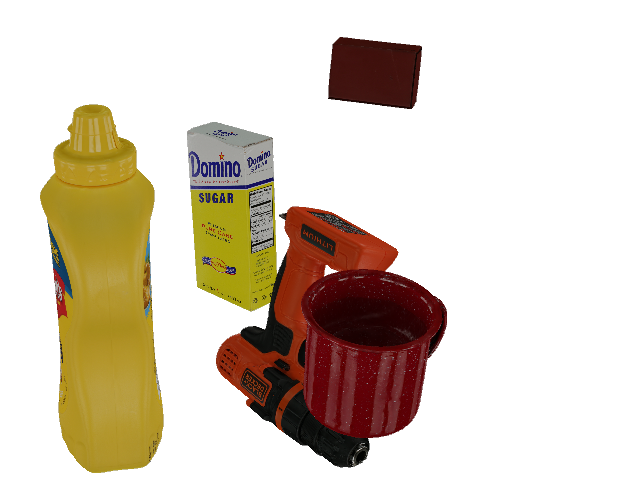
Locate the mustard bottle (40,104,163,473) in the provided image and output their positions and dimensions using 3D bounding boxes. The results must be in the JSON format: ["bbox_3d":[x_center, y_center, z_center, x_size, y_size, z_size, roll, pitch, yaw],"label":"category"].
[{"bbox_3d":[-0.115,0.021,0.568,0.058,0.192,0.096,-4,27,-12],"label":"mustard bottle"}]

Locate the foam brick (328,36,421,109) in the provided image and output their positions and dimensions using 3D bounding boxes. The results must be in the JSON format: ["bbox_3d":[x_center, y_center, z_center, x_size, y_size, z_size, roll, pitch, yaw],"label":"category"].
[{"bbox_3d":[0.049,-0.151,0.961,0.078,0.051,0.053,8,18,8],"label":"foam brick"}]

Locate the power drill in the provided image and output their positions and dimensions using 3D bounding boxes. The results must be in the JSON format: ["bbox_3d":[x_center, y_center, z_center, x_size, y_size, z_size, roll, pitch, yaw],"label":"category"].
[{"bbox_3d":[-0.003,0.078,0.916,0.185,0.188,0.057,32,15,39],"label":"power drill"}]

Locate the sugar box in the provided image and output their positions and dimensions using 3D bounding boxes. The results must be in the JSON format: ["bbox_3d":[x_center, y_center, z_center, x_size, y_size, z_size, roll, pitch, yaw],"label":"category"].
[{"bbox_3d":[-0.089,-0.025,1.085,0.048,0.176,0.093,-24,30,-39],"label":"sugar box"}]

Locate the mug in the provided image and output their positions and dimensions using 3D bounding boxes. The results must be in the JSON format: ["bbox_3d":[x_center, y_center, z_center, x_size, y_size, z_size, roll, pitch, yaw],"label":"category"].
[{"bbox_3d":[0.040,0.074,0.727,0.117,0.081,0.093,-21,40,-35],"label":"mug"}]
